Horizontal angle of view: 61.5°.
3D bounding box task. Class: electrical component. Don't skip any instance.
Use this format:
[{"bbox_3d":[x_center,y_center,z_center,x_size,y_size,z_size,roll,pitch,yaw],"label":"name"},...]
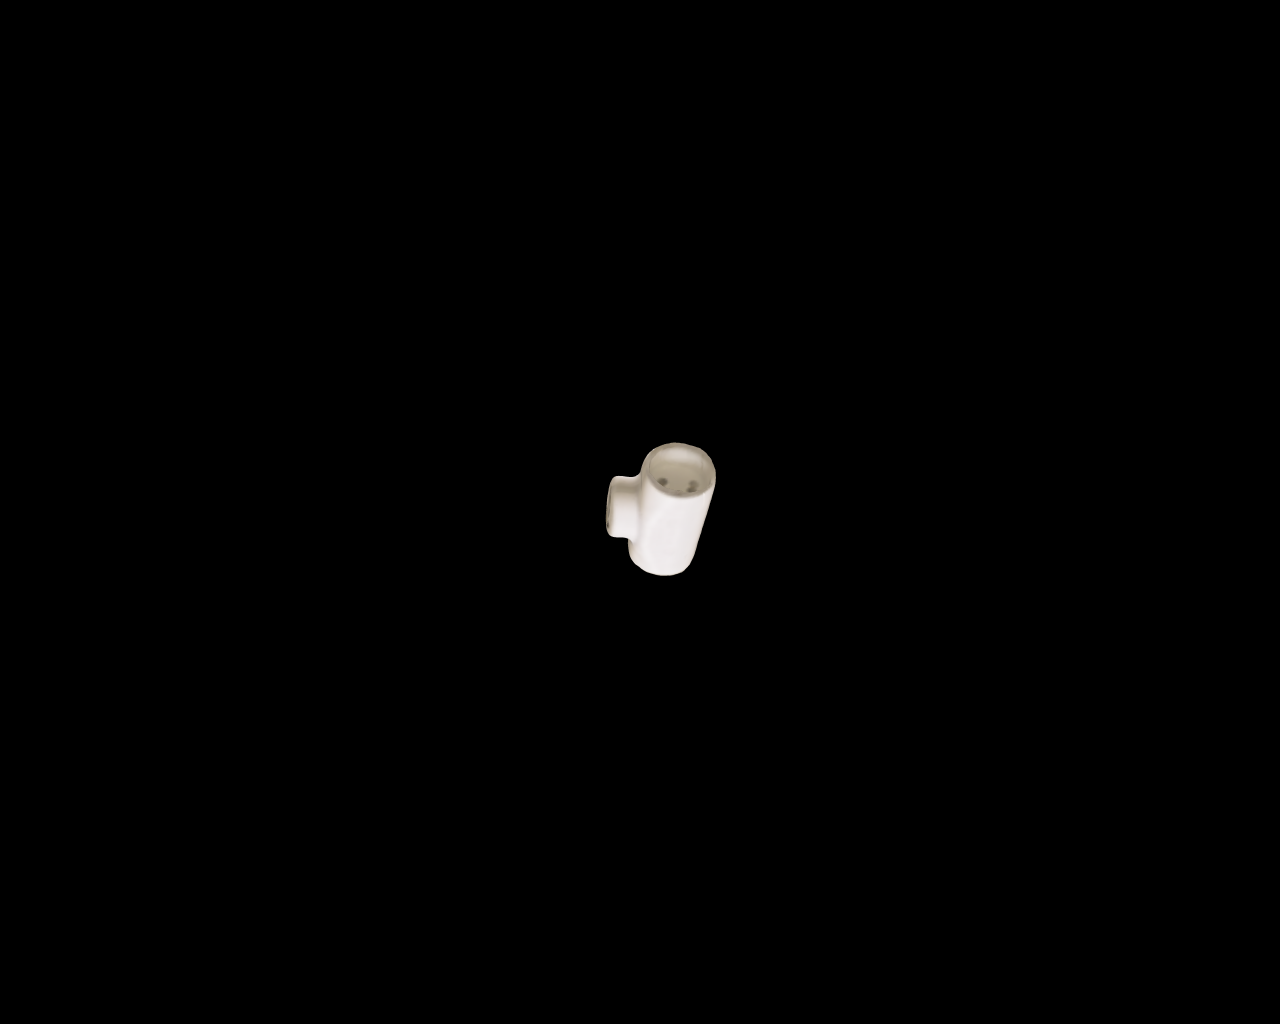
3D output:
[{"bbox_3d":[0.001,-0.003,0.650,0.079,0.044,0.077,5,-40,-6],"label":"electrical component"}]
